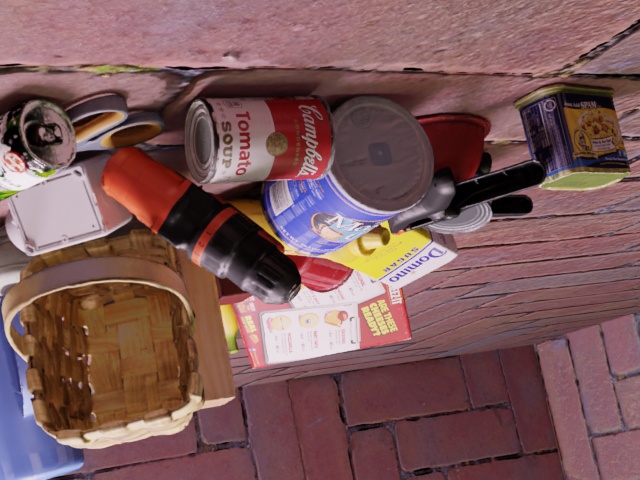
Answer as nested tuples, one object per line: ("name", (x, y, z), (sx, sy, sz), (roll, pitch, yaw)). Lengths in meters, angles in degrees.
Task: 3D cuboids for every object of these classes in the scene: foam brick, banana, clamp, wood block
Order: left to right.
("wood block", (-0.154, 0.074, 1.110), (0.090, 0.206, 0.091), (-8, 167, -16))
("banana", (-0.154, 0.063, 1.345), (0.037, 0.069, 0.197), (-28, 130, 17))
("foam brick", (-0.107, 0.045, 1.246), (0.051, 0.053, 0.078), (-8, 170, -24))
("clamp", (0.135, -0.039, 1.231), (0.210, 0.036, 0.164), (-17, 155, 30))
("clamp", (0.107, -0.037, 0.970), (0.120, 0.039, 0.172), (3, 161, -40))

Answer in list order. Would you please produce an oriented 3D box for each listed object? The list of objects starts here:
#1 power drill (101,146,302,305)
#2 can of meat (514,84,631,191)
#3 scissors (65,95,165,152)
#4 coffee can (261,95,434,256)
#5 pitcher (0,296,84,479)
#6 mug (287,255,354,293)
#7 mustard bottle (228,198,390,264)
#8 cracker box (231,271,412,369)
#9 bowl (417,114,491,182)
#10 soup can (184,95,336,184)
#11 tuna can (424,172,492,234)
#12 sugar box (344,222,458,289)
("power drill", (-0.082, -0.002, 0.900), (0.057, 0.184, 0.187), (-53, 169, -3))
("can of meat", (0.236, -0.093, 0.987), (0.101, 0.084, 0.058), (-2, 165, -38))
("scissors", (-0.202, -0.072, 0.857), (0.096, 0.016, 0.202), (0, 164, -42))
("coffee can", (0.021, -0.053, 0.935), (0.102, 0.103, 0.141), (-5, 166, -27))
("pitcher", (-0.354, 0.163, 1.251), (0.145, 0.243, 0.149), (-18, 172, 19))
("mug", (-0.008, 0.002, 1.226), (0.117, 0.093, 0.081), (-49, 149, 17))
("mustard bottle", (-0.013, -0.009, 1.072), (0.192, 0.058, 0.096), (5, -178, 38))
("cracker box", (-0.003, 0.068, 1.360), (0.214, 0.072, 0.164), (-12, 127, 4))
("bowl", (0.093, -0.069, 1.042), (0.162, 0.055, 0.162), (-10, 167, -2))
("soup can", (-0.048, -0.079, 0.836), (0.102, 0.068, 0.069), (-4, 166, -27))
("tuna can", (0.141, -0.042, 1.138), (0.086, 0.033, 0.086), (4, 151, 2))
("sugar box", (0.071, -0.001, 1.185), (0.093, 0.048, 0.176), (-30, 145, 27))
